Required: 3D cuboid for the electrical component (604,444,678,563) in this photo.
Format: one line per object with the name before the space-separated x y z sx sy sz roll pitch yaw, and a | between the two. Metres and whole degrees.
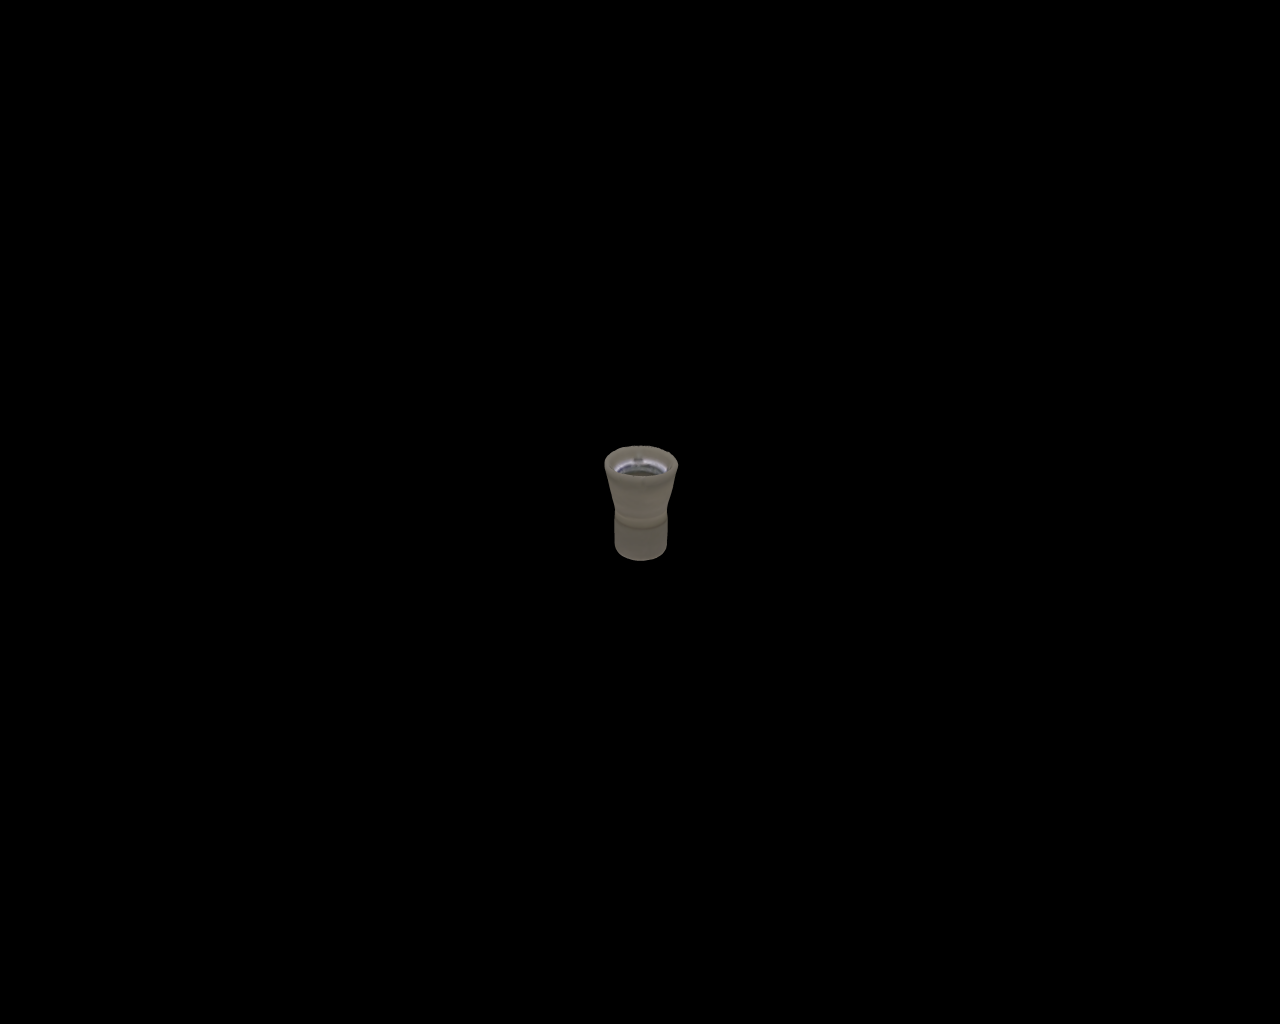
electrical component | 0.001 -0.003 0.650 0.044 0.065 0.044 0 30 0
